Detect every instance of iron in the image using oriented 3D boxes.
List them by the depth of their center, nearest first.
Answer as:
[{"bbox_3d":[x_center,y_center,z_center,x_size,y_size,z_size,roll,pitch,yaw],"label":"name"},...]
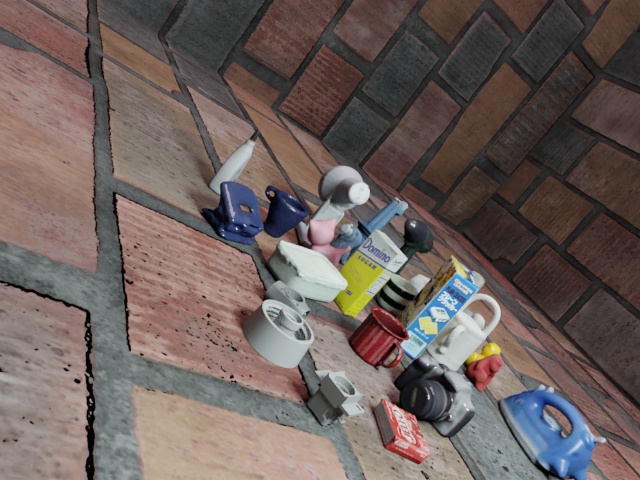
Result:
[{"bbox_3d":[0.510,0.406,1.275,0.119,0.141,0.257,29,17,-30],"label":"iron"}]

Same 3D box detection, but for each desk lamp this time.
[{"bbox_3d":[0.041,-0.080,1.478,0.118,0.213,0.203,33,16,-20],"label":"desk lamp"}]

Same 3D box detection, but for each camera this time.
[{"bbox_3d":[0.200,0.270,1.033,0.137,0.100,0.142,22,22,-47],"label":"camera"}]

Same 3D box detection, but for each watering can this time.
[{"bbox_3d":[0.350,0.210,1.377,0.101,0.194,0.173,38,15,1],"label":"watering can"}]

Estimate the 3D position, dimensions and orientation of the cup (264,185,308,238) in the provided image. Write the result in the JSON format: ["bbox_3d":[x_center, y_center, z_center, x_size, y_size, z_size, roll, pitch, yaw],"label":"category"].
[{"bbox_3d":[-0.099,-0.062,1.329,0.117,0.095,0.092,41,15,11],"label":"cup"}]

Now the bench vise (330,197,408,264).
[{"bbox_3d":[0.143,-0.021,1.527,0.121,0.219,0.208,42,15,15],"label":"bench vise"}]

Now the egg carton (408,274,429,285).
[{"bbox_3d":[0.323,0.163,1.696,0.151,0.069,0.107,24,20,-42],"label":"egg carton"}]

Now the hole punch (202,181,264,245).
[{"bbox_3d":[-0.164,-0.054,1.163,0.101,0.091,0.109,47,17,31],"label":"hole punch"}]

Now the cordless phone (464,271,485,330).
[{"bbox_3d":[0.414,0.192,1.600,0.147,0.185,0.094,39,15,5],"label":"cordless phone"}]

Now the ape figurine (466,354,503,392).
[{"bbox_3d":[0.408,0.316,1.398,0.078,0.092,0.076,27,18,-36],"label":"ape figurine"}]

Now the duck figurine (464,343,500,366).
[{"bbox_3d":[0.429,0.304,1.494,0.105,0.086,0.077,25,20,-40],"label":"duck figurine"}]

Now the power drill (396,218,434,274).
[{"bbox_3d":[0.233,0.035,1.594,0.075,0.208,0.230,44,16,23],"label":"power drill"}]

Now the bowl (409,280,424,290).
[{"bbox_3d":[0.279,0.186,1.517,0.168,0.074,0.167,35,15,-11],"label":"bowl"}]

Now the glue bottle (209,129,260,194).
[{"bbox_3d":[-0.190,-0.184,1.328,0.037,0.173,0.078,38,15,1],"label":"glue bottle"}]

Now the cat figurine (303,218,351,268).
[{"bbox_3d":[0.012,0.005,1.347,0.128,0.117,0.067,35,15,-12],"label":"cat figurine"}]
